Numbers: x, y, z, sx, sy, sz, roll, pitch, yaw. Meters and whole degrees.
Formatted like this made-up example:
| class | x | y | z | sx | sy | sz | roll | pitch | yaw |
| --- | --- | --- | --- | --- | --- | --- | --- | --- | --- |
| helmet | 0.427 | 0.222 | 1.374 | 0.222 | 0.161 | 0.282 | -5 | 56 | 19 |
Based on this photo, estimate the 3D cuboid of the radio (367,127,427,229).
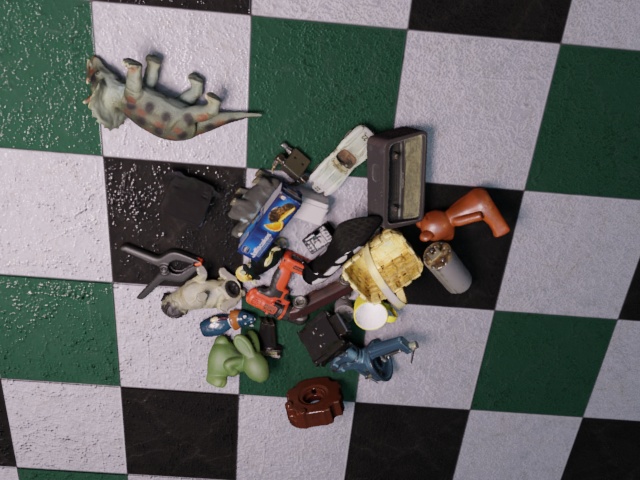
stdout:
| class | x | y | z | sx | sy | sz | roll | pitch | yaw |
| --- | --- | --- | --- | --- | --- | --- | --- | --- | --- |
| radio | 0.183 | -0.147 | 1.290 | 0.131 | 0.073 | 0.229 | -16 | 116 | -28 |

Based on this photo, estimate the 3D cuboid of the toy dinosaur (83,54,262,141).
| class | x | y | z | sx | sy | sz | roll | pitch | yaw |
| --- | --- | --- | --- | --- | --- | --- | --- | --- | --- |
| toy dinosaur | -0.356 | -0.298 | 1.235 | 0.405 | 0.131 | 0.192 | 25 | 124 | -15 |

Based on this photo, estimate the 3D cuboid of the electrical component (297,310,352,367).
| class | x | y | z | sx | sy | sz | roll | pitch | yaw |
| --- | --- | --- | --- | --- | --- | --- | --- | --- | --- |
| electrical component | 0.019 | 0.253 | 1.421 | 0.134 | 0.058 | 0.115 | -42 | 63 | 17 |

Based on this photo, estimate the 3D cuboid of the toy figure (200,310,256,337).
| class | x | y | z | sx | sy | sz | roll | pitch | yaw |
| --- | --- | --- | --- | --- | --- | --- | --- | --- | --- |
| toy figure | -0.254 | 0.226 | 1.487 | 0.155 | 0.064 | 0.058 | -16 | 75 | 2 |

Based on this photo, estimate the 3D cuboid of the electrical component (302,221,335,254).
| class | x | y | z | sx | sy | sz | roll | pitch | yaw |
| --- | --- | --- | --- | --- | --- | --- | --- | --- | --- |
| electrical component | -0.003 | -0.004 | 1.353 | 0.075 | 0.119 | 0.047 | -36 | 95 | 11 |

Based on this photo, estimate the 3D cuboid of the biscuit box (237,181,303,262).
| class | x | y | z | sx | sy | sz | roll | pitch | yaw |
| --- | --- | --- | --- | --- | --- | --- | --- | --- | --- |
| biscuit box | -0.122 | -0.041 | 1.289 | 0.063 | 0.059 | 0.202 | 30 | 118 | -19 |

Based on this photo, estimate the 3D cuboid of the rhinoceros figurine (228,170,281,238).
| class | x | y | z | sx | sy | sz | roll | pitch | yaw |
| --- | --- | --- | --- | --- | --- | --- | --- | --- | --- |
| rhinoceros figurine | -0.165 | -0.086 | 1.346 | 0.112 | 0.073 | 0.190 | 35 | 112 | -18 |

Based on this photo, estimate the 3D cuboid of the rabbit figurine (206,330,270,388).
| class | x | y | z | sx | sy | sz | roll | pitch | yaw |
| --- | --- | --- | --- | --- | --- | --- | --- | --- | --- |
| rabbit figurine | -0.213 | 0.331 | 1.496 | 0.170 | 0.121 | 0.159 | 9 | 95 | 20 |

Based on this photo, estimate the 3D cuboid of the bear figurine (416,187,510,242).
| class | x | y | z | sx | sy | sz | roll | pitch | yaw |
| --- | --- | --- | --- | --- | --- | --- | --- | --- | --- |
| bear figurine | 0.349 | -0.041 | 1.341 | 0.196 | 0.120 | 0.131 | -34 | 113 | 15 |

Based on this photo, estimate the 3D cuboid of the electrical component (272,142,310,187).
| class | x | y | z | sx | sy | sz | roll | pitch | yaw |
| --- | --- | --- | --- | --- | --- | --- | --- | --- | --- |
| electrical component | -0.070 | -0.178 | 1.312 | 0.102 | 0.078 | 0.045 | 34 | 151 | -18 |

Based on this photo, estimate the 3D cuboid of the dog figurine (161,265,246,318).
| class | x | y | z | sx | sy | sz | roll | pitch | yaw |
| --- | --- | --- | --- | --- | --- | --- | --- | --- | --- |
| dog figurine | -0.318 | 0.160 | 1.453 | 0.172 | 0.121 | 0.190 | 27 | 139 | -31 |

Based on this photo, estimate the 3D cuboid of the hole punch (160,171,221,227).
| class | x | y | z | sx | sy | sz | roll | pitch | yaw |
| --- | --- | --- | --- | --- | --- | --- | --- | --- | --- |
| hole punch | -0.329 | -0.098 | 1.342 | 0.142 | 0.092 | 0.115 | 23 | 82 | -7 |

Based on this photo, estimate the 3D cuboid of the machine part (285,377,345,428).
| class | x | y | z | sx | sy | sz | roll | pitch | yaw |
| --- | --- | --- | --- | --- | --- | --- | --- | --- | --- |
| machine part | -0.015 | 0.458 | 1.531 | 0.179 | 0.179 | 0.056 | -10 | 110 | 4 |

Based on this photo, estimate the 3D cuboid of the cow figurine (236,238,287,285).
| class | x | y | z | sx | sy | sz | roll | pitch | yaw |
| --- | --- | --- | --- | --- | --- | --- | --- | --- | --- |
| cow figurine | -0.156 | 0.062 | 1.395 | 0.068 | 0.098 | 0.167 | 36 | 109 | -21 |

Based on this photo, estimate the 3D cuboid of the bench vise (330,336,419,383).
| class | x | y | z | sx | sy | sz | roll | pitch | yaw |
| --- | --- | --- | --- | --- | --- | --- | --- | --- | --- |
| bench vise | 0.152 | 0.310 | 1.479 | 0.241 | 0.129 | 0.223 | -26 | 120 | 31 |

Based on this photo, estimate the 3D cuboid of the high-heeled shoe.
| class | x | y | z | sx | sy | sz | roll | pitch | yaw |
| --- | --- | --- | --- | --- | --- | --- | --- | --- | --- |
| high-heeled shoe | 0.059 | 0.034 | 1.326 | 0.249 | 0.086 | 0.145 | -28 | 150 | 9 |

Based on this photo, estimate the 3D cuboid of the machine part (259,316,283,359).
| class | x | y | z | sx | sy | sz | roll | pitch | yaw |
| --- | --- | --- | --- | --- | --- | --- | --- | --- | --- |
| machine part | -0.146 | 0.280 | 1.523 | 0.084 | 0.039 | 0.138 | 2 | 116 | 8 |

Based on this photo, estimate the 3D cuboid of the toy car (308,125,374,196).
| class | x | y | z | sx | sy | sz | roll | pitch | yaw |
| --- | --- | --- | --- | --- | --- | --- | --- | --- | --- |
| toy car | 0.055 | -0.191 | 1.307 | 0.073 | 0.056 | 0.201 | 40 | 107 | -16 |

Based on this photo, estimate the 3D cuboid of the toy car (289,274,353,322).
| class | x | y | z | sx | sy | sz | roll | pitch | yaw |
| --- | --- | --- | --- | --- | --- | --- | --- | --- | --- |
| toy car | 0.005 | 0.149 | 1.417 | 0.202 | 0.053 | 0.089 | -25 | 152 | -15 |

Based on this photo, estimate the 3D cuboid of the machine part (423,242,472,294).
| class | x | y | z | sx | sy | sz | roll | pitch | yaw |
| --- | --- | --- | --- | --- | --- | --- | --- | --- | --- |
| machine part | 0.329 | 0.073 | 1.373 | 0.079 | 0.079 | 0.243 | -34 | 139 | 14 |
